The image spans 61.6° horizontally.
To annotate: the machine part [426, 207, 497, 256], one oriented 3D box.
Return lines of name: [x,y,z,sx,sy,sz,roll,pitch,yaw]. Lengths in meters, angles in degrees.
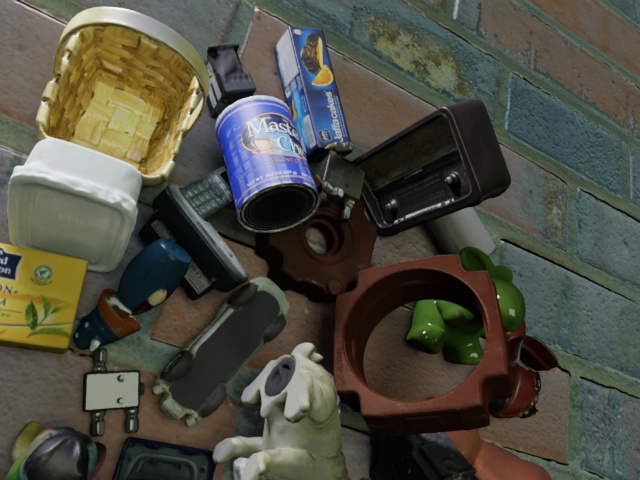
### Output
machine part: [0.206,-0.040,0.859,0.079,0.079,0.243,-31,89,-32]

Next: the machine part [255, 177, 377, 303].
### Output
machine part: [-0.002,-0.002,0.749,0.179,0.056,0.179,9,68,-24]

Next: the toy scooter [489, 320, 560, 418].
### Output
toy scooter: [0.315,0.201,0.839,0.135,0.075,0.184,31,57,-17]

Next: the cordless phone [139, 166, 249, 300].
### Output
cordless phone: [-0.120,-0.022,0.688,0.146,0.089,0.184,52,39,-4]

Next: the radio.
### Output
radio: [0.146,-0.091,0.757,0.073,0.230,0.131,-22,89,-31]

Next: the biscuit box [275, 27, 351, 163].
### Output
biscuit box: [-0.012,-0.217,0.812,0.063,0.059,0.202,-7,77,-29]

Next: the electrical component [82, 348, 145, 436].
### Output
electrical component: [-0.227,0.166,0.593,0.063,0.021,0.094,2,72,-27]

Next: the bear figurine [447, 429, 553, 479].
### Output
bear figurine: [0.210,0.318,0.734,0.196,0.120,0.132,28,105,11]

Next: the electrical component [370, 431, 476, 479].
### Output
electrical component: [0.117,0.281,0.672,0.058,0.134,0.114,-1,117,-31]

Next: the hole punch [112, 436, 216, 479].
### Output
hole punch: [-0.167,0.277,0.562,0.142,0.092,0.115,20,96,-24]

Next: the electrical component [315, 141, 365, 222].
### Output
electrical component: [0.027,-0.085,0.736,0.078,0.045,0.102,29,59,-15]

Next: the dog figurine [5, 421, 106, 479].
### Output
dog figurine: [-0.277,0.280,0.489,0.108,0.191,0.219,26,29,-15]

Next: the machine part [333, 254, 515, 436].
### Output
machine part: [0.122,0.127,0.656,0.087,0.201,0.201,57,27,-50]

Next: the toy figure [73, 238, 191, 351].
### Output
toy figure: [-0.208,0.066,0.593,0.154,0.064,0.057,-46,115,6]

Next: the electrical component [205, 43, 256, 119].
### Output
electrical component: [-0.124,-0.200,0.739,0.048,0.075,0.119,-18,78,-31]

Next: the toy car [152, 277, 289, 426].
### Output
toy car: [-0.114,0.128,0.647,0.073,0.056,0.202,49,60,-13]

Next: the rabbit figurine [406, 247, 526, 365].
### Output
rabbit figurine: [0.230,0.097,0.770,0.121,0.170,0.159,31,62,-17]

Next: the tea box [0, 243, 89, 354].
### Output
tea box: [-0.336,0.055,0.546,0.169,0.068,0.098,12,69,-23]

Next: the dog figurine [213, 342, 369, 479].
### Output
dog figurine: [0.005,0.230,0.601,0.190,0.121,0.172,39,78,-25]
